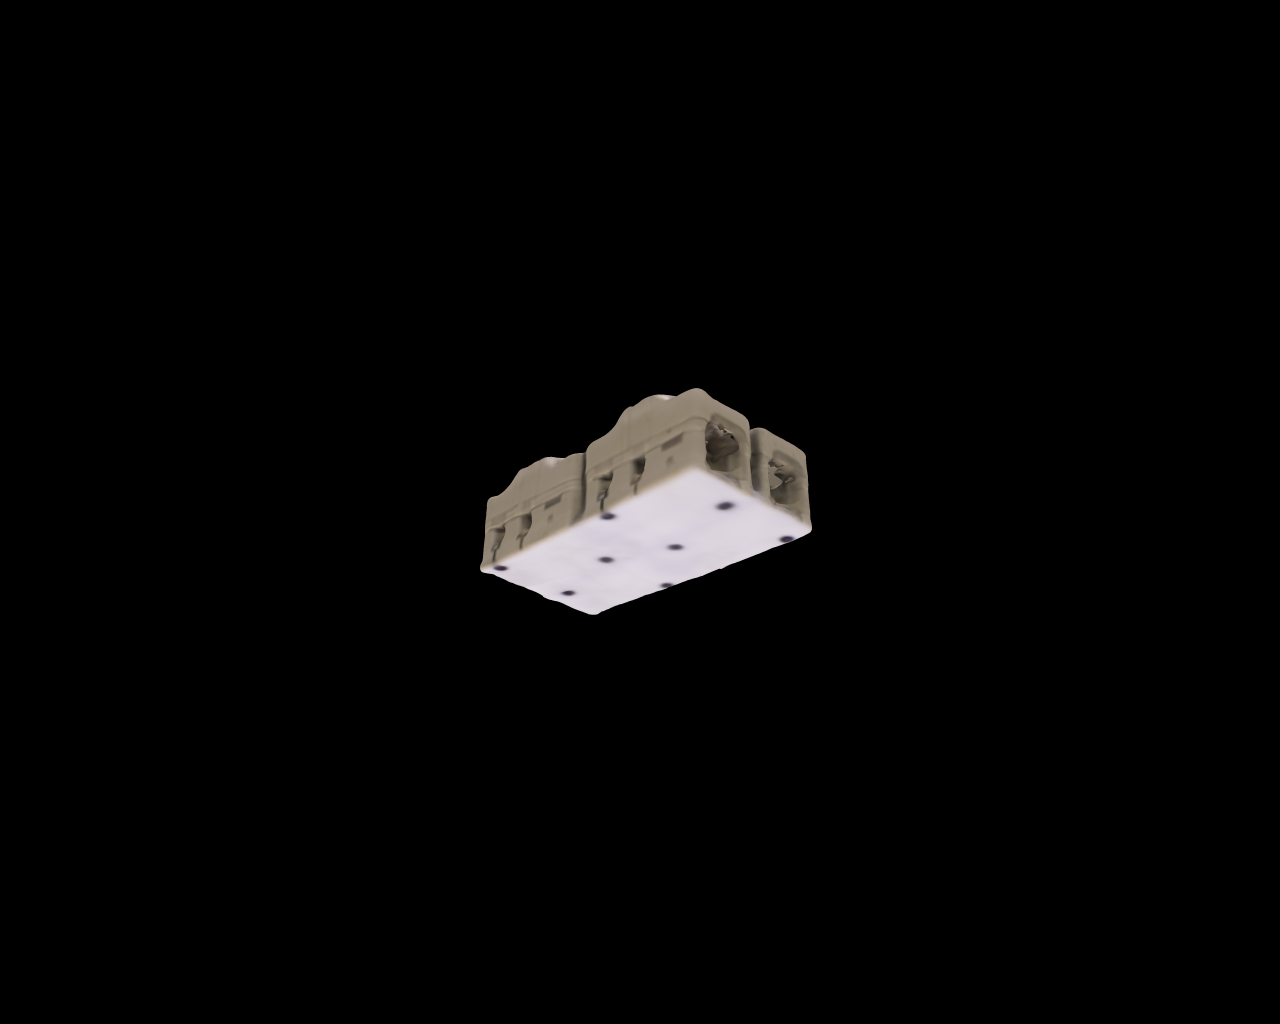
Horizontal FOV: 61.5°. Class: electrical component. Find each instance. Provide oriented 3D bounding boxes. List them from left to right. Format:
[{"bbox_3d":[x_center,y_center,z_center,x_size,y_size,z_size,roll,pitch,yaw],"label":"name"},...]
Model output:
[{"bbox_3d":[0.001,-0.003,0.650,0.186,0.060,0.105,-25,-37,38],"label":"electrical component"}]
